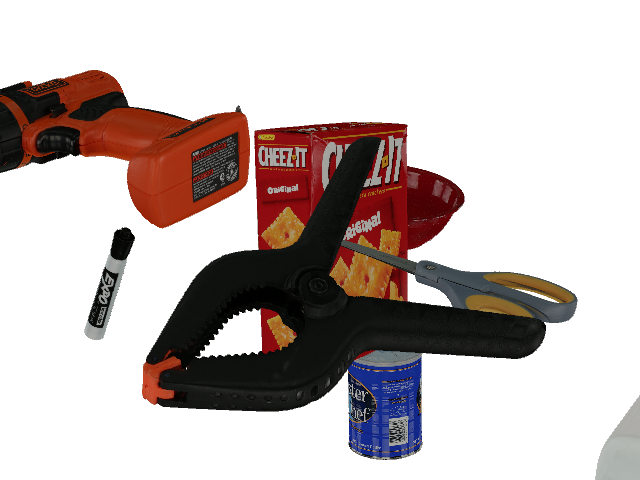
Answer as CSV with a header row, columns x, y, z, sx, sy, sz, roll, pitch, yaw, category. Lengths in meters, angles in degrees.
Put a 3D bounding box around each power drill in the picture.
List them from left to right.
x,y,z,sx,sy,sz,roll,pitch,yaw,category
-0.156,-0.063,0.716,0.188,0.057,0.184,18,32,29,power drill

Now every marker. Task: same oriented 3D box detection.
x,y,z,sx,sy,sz,roll,pitch,yaw,category
-0.192,0.039,0.972,0.020,0.121,0.020,17,30,-10,marker

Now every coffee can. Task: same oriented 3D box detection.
x,y,z,sx,sy,sz,roll,pitch,yaw,category
0.088,0.213,1.456,0.103,0.140,0.103,-2,14,0,coffee can

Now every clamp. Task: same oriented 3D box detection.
x,y,z,sx,sy,sz,roll,pitch,yaw,category
-0.005,0.025,0.573,0.209,0.165,0.036,-18,-33,-23,clamp

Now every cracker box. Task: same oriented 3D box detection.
x,y,z,sx,sy,sz,roll,pitch,yaw,category
0.016,0.001,0.982,0.072,0.214,0.163,6,11,34,cracker box

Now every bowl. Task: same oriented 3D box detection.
x,y,z,sx,sy,sz,roll,pitch,yaw,category
0.075,-0.032,1.177,0.162,0.055,0.162,4,25,-2,bowl

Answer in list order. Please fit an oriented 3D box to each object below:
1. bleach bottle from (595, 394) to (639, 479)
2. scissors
x,y,z,sx,sy,sz,roll,pitch,yaw,category
0.253,0.093,0.626,0.103,0.068,0.250,18,30,31,bleach bottle
0.080,0.034,0.767,0.202,0.016,0.096,11,27,17,scissors
